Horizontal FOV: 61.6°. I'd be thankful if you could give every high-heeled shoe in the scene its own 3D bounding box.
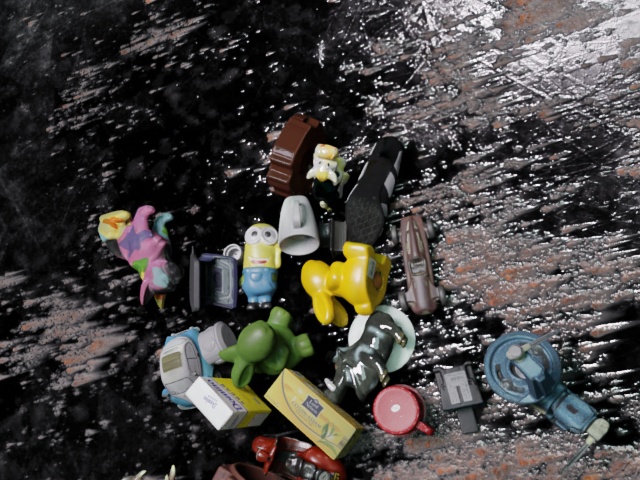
[{"bbox_3d":[0.116,-0.092,1.113,0.086,0.145,0.248,17,106,15],"label":"high-heeled shoe"}]

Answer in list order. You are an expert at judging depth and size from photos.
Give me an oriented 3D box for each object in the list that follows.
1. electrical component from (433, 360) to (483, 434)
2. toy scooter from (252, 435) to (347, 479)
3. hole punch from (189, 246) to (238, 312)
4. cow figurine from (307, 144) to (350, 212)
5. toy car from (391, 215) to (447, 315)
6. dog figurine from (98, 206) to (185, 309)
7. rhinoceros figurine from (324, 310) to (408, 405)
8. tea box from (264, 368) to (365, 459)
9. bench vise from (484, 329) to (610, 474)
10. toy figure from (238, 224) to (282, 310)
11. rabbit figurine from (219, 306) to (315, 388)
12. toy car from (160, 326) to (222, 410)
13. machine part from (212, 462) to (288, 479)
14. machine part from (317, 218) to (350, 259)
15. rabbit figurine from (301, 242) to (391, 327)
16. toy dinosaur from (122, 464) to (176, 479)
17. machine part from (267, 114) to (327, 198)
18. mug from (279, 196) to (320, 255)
[{"bbox_3d":[0.249,0.280,0.952,0.075,0.047,0.119,-12,68,12],"label":"electrical component"},{"bbox_3d":[-0.047,0.391,0.948,0.184,0.135,0.075,15,76,18],"label":"toy scooter"},{"bbox_3d":[-0.224,0.084,1.107,0.092,0.116,0.142,-4,97,-21],"label":"hole punch"},{"bbox_3d":[0.011,-0.123,1.080,0.068,0.167,0.098,12,75,13],"label":"cow figurine"},{"bbox_3d":[0.189,0.044,1.042,0.089,0.053,0.202,-9,72,15],"label":"toy car"},{"bbox_3d":[-0.389,0.043,1.170,0.192,0.108,0.219,-11,73,10],"label":"dog figurine"},{"bbox_3d":[0.080,0.218,0.979,0.112,0.073,0.190,31,83,20],"label":"rhinoceros figurine"},{"bbox_3d":[-0.009,0.316,0.983,0.170,0.098,0.068,36,85,24],"label":"tea box"},{"bbox_3d":[0.346,0.226,0.851,0.129,0.240,0.224,-39,51,4],"label":"bench vise"},{"bbox_3d":[-0.125,0.054,1.107,0.082,0.089,0.180,5,80,-27],"label":"toy figure"},{"bbox_3d":[-0.113,0.194,1.009,0.159,0.170,0.121,-33,67,2],"label":"rabbit figurine"},{"bbox_3d":[-0.269,0.252,1.071,0.109,0.102,0.161,-19,71,8],"label":"toy car"},{"bbox_3d":[-0.084,0.456,0.901,0.202,0.200,0.087,20,77,20],"label":"machine part"},{"bbox_3d":[-0.002,-0.003,1.116,0.139,0.039,0.084,0,78,13],"label":"machine part"},{"bbox_3d":[0.039,0.088,1.051,0.173,0.121,0.162,3,82,31],"label":"rabbit figurine"},{"bbox_3d":[-0.214,0.574,0.910,0.192,0.131,0.405,-50,56,3],"label":"toy dinosaur"},{"bbox_3d":[-0.043,-0.168,1.112,0.056,0.179,0.179,21,79,18],"label":"machine part"},{"bbox_3d":[-0.047,-0.040,1.067,0.081,0.109,0.107,-9,56,4],"label":"mug"}]
